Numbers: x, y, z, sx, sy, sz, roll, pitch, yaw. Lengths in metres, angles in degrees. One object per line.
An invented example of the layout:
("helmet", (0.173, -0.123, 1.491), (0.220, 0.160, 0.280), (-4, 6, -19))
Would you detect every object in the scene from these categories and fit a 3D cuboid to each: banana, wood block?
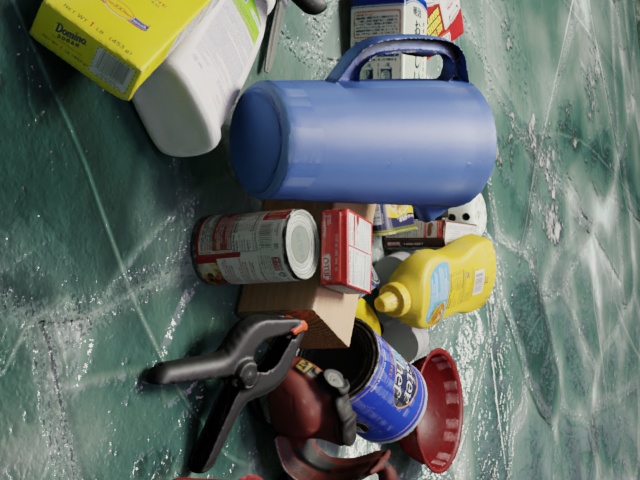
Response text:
("banana", (0.030, 0.091, 1.228), (0.197, 0.037, 0.069), (46, 46, -51))
("wood block", (-0.008, 0.001, 1.110), (0.090, 0.090, 0.206), (48, 46, -49))

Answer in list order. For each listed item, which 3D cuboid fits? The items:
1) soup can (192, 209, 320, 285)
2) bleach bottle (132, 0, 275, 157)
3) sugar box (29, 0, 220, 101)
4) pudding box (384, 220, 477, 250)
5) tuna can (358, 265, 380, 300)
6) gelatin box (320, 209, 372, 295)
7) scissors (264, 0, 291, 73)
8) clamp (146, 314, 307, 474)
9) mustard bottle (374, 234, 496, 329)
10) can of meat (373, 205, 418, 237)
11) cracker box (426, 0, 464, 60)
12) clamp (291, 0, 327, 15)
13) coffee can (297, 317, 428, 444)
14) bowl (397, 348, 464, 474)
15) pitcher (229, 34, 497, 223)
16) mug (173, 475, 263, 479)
("soup can", (-0.060, 0.007, 0.998), (0.068, 0.102, 0.068), (12, 76, -61))
("bleach bottle", (-0.093, -0.190, 1.001), (0.102, 0.068, 0.250), (67, 32, -33))
("sugar box", (-0.148, -0.195, 0.869), (0.093, 0.048, 0.176), (36, 46, -6))
("pudding box", (0.145, -0.006, 1.398), (0.113, 0.090, 0.039), (0, 88, -61))
("tuna can", (0.029, 0.025, 1.192), (0.086, 0.034, 0.086), (51, 11, -14))
("gelatin box", (0.025, 0.013, 1.030), (0.089, 0.030, 0.073), (23, 66, -70))
("scissors", (-0.031, -0.265, 1.173), (0.096, 0.016, 0.202), (22, 68, -60))
("clamp", (-0.082, 0.116, 0.973), (0.171, 0.039, 0.120), (-49, 135, -28))
("mustard bottle", (0.136, 0.056, 1.293), (0.191, 0.058, 0.096), (-16, 120, -43))
("can of meat", (0.076, -0.048, 1.309), (0.101, 0.058, 0.084), (-11, 95, -62))
("cracker box", (0.117, -0.355, 1.405), (0.164, 0.072, 0.214), (-43, 125, -55))
("clamp", (-0.074, -0.288, 0.975), (0.209, 0.036, 0.164), (-8, 95, -33))
("coffee can", (0.047, 0.156, 1.183), (0.140, 0.103, 0.102), (45, 49, -51))
("bowl", (0.133, 0.221, 1.389), (0.161, 0.055, 0.162), (11, 78, -61))
("pitcher", (0.041, -0.105, 1.021), (0.242, 0.145, 0.149), (-3, 67, -34))
("mug", (-0.090, 0.254, 0.937), (0.117, 0.082, 0.093), (41, 52, -53))
